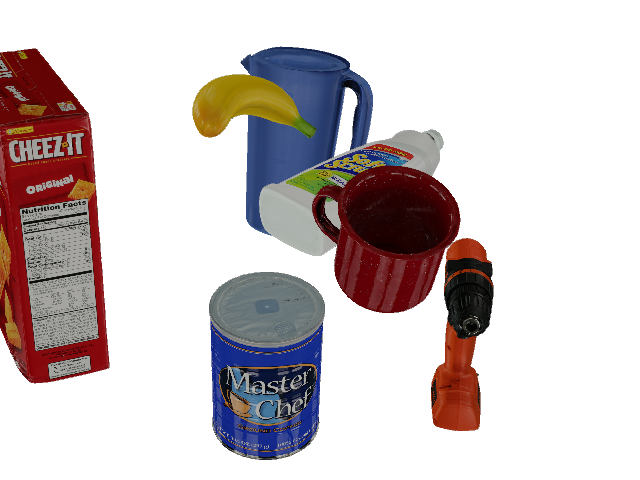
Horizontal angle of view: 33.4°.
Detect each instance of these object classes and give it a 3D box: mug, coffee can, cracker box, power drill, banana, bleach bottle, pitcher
[{"bbox_3d":[0.044,-0.003,0.831,0.117,0.093,0.081,26,-37,13],"label":"mug"},{"bbox_3d":[-0.049,0.114,0.977,0.103,0.140,0.103,2,34,-1],"label":"coffee can"},{"bbox_3d":[-0.225,-0.021,0.829,0.072,0.214,0.164,-12,30,-24],"label":"cracker box"},{"bbox_3d":[0.157,0.111,1.168,0.057,0.188,0.184,6,24,5],"label":"power drill"},{"bbox_3d":[-0.068,-0.122,0.960,0.070,0.037,0.197,38,21,18],"label":"banana"},{"bbox_3d":[0.050,-0.072,1.247,0.103,0.068,0.250,28,44,33],"label":"bleach bottle"},{"bbox_3d":[-0.028,-0.129,1.427,0.144,0.243,0.149,-4,24,-23],"label":"pitcher"}]
